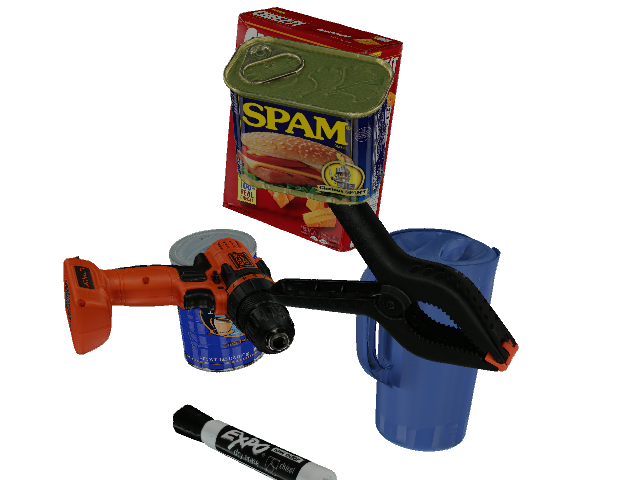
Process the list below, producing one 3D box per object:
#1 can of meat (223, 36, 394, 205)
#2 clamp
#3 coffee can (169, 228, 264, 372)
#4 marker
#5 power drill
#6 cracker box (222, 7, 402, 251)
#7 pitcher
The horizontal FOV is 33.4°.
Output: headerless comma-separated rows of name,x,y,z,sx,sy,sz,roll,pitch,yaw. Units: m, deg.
can of meat,-0.007,-0.074,0.679,0.102,0.057,0.084,13,-41,12
clamp,0.059,0.032,0.831,0.210,0.165,0.036,26,47,15
coffee can,-0.121,0.070,1.273,0.103,0.140,0.103,-4,26,2
marker,-0.042,0.123,0.626,0.121,0.020,0.020,16,10,38
power drill,-0.129,0.056,0.950,0.187,0.057,0.185,-4,22,-19
cracker box,-0.014,-0.114,1.092,0.164,0.214,0.071,22,29,31
pitcher,0.117,0.115,1.224,0.149,0.243,0.145,7,17,7
